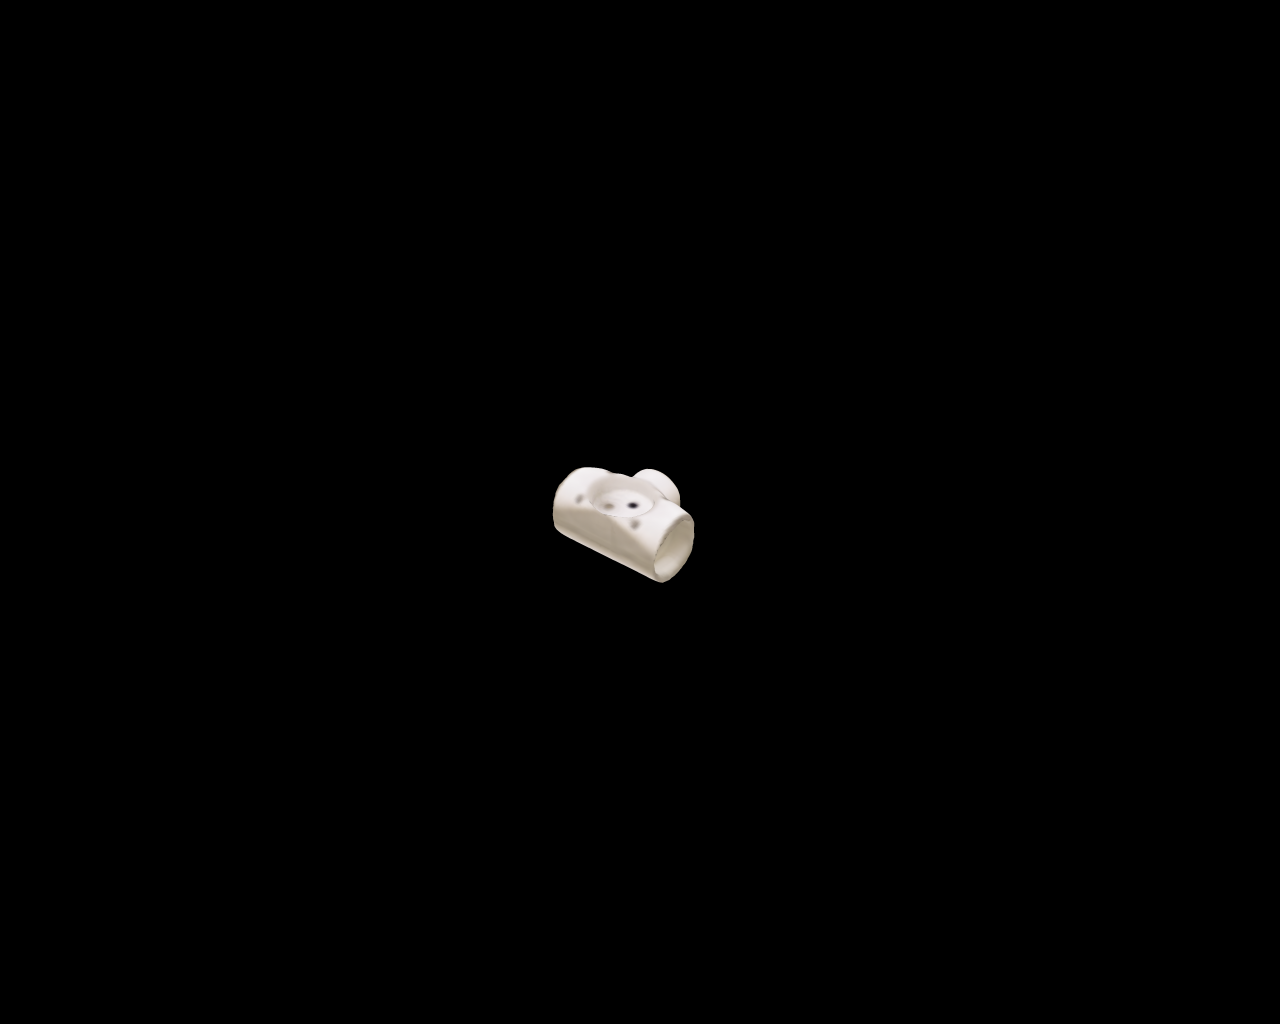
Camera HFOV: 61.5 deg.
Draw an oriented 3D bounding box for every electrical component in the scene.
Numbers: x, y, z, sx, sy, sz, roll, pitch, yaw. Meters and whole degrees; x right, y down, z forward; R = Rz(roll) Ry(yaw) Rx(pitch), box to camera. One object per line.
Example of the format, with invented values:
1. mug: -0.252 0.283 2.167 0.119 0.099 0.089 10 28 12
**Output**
1. electrical component: 0.001 -0.003 0.650 0.077 0.044 0.079 26 46 28
